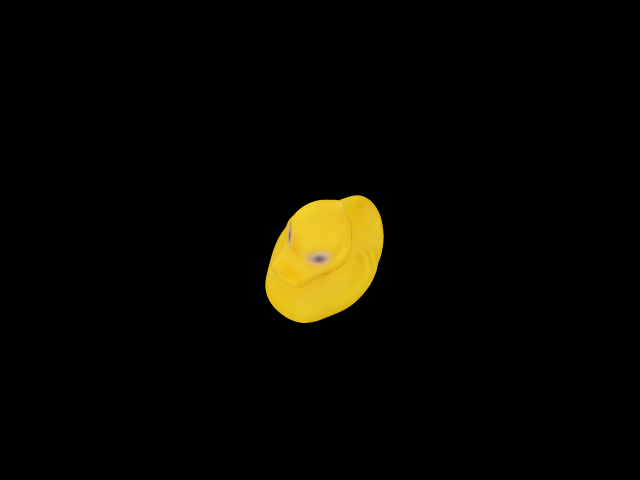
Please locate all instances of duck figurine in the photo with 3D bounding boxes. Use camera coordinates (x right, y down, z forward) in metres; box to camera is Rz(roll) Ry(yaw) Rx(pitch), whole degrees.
[{"bbox_3d":[0.004,0.001,0.400,0.077,0.086,0.105,38,71,16],"label":"duck figurine"}]
